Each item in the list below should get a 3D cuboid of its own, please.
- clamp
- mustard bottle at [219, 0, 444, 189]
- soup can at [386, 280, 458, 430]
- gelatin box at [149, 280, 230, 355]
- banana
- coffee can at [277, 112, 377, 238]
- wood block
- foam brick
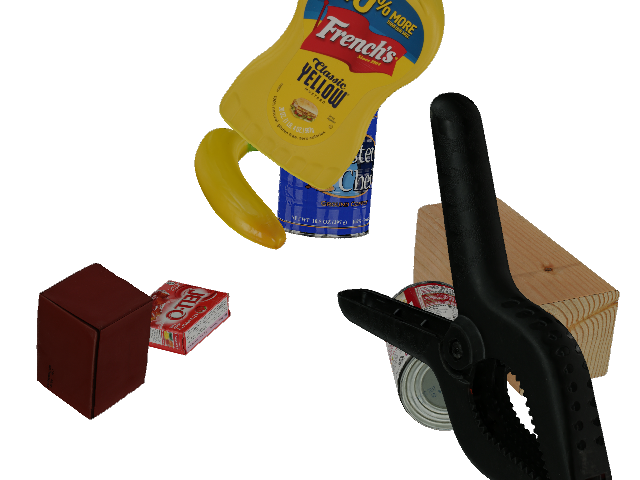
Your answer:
[{"bbox_3d":[0.081,0.041,0.525,0.036,0.165,0.210,-8,44,-29],"label":"clamp"},{"bbox_3d":[0.024,-0.132,0.696,0.096,0.192,0.058,37,19,-6],"label":"mustard bottle"},{"bbox_3d":[0.082,0.077,0.738,0.068,0.068,0.102,0,20,-2],"label":"soup can"},{"bbox_3d":[-0.143,0.075,1.069,0.073,0.030,0.089,11,29,24],"label":"gelatin box"},{"bbox_3d":[-0.072,-0.054,0.910,0.069,0.037,0.198,3,30,-10],"label":"banana"},{"bbox_3d":[0.007,-0.081,1.148,0.103,0.140,0.103,4,12,-1],"label":"coffee can"},{"bbox_3d":[0.173,0.043,0.989,0.090,0.090,0.206,-9,29,-20],"label":"wood block"},{"bbox_3d":[-0.147,0.064,0.691,0.053,0.078,0.051,30,39,23],"label":"foam brick"}]
